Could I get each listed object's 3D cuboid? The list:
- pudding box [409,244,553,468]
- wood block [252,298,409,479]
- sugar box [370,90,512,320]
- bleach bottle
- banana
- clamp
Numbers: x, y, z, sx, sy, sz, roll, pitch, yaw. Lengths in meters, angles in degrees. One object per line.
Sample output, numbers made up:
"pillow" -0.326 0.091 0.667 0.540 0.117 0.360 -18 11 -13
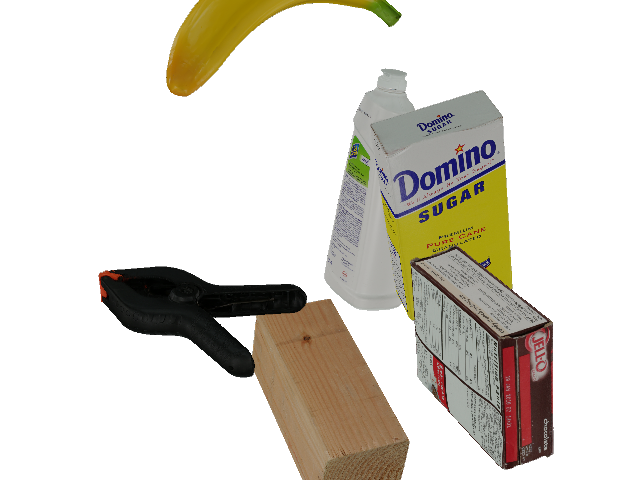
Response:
"pudding box" 0.094 0.066 0.632 0.039 0.090 0.114 -15 27 -19
"wood block" 0.005 0.168 1.116 0.090 0.090 0.206 -10 43 -20
"sugar box" 0.098 -0.023 0.831 0.093 0.176 0.048 -18 43 -5
"bleach bottle" 0.063 -0.058 1.156 0.068 0.251 0.103 -2 22 -28
"banana" -0.027 -0.152 0.690 0.197 0.069 0.037 -26 -8 -34
"clamp" -0.099 0.052 0.879 0.172 0.039 0.120 20 27 23
